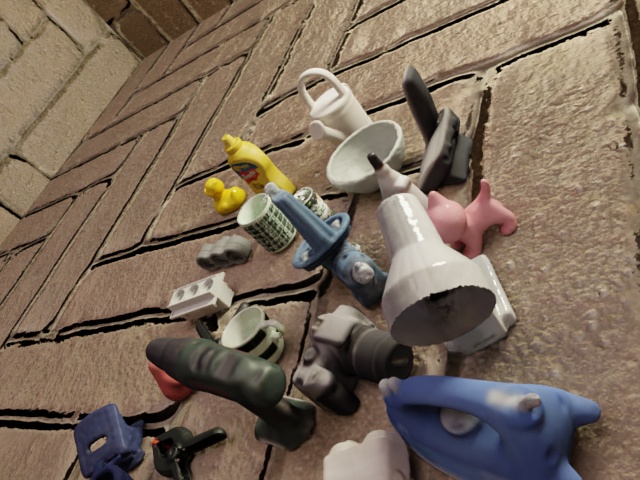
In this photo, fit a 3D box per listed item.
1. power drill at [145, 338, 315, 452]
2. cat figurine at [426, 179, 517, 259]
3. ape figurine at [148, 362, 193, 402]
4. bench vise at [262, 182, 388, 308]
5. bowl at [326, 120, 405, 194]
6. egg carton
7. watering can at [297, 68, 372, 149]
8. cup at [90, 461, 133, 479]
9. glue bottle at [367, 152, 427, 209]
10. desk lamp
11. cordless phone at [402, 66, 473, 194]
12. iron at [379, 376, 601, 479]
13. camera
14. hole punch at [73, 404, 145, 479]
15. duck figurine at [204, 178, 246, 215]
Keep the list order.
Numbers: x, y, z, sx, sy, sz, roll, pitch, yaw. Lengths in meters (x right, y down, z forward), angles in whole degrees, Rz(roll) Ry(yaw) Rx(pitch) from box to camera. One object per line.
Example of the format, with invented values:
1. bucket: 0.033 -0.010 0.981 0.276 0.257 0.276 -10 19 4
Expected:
1. power drill: -0.112 0.208 0.791 0.228 0.209 0.076 -4 49 44
2. cat figurine: 0.201 -0.033 0.819 0.128 0.118 0.067 -40 34 4
3. ape figurine: -0.265 0.239 1.021 0.077 0.092 0.076 13 62 51
4. bench vise: 0.015 -0.006 0.889 0.206 0.220 0.121 9 59 50
5. bowl: 0.098 -0.145 1.089 0.167 0.075 0.167 -27 36 23
6. egg carton: 0.057 0.294 0.647 0.107 0.070 0.150 -27 36 22
7. watering can: 0.028 -0.272 1.196 0.100 0.195 0.172 -28 36 21
8. cup: -0.311 0.401 0.886 0.092 0.095 0.117 -44 33 -2
9. glue bottle: 0.124 -0.074 0.894 0.077 0.174 0.037 4 55 48
10. desk lamp: 0.145 0.053 0.693 0.117 0.214 0.203 -31 35 18
11. cordless phone: 0.173 -0.182 0.953 0.094 0.186 0.147 -17 41 33
12. iron: 0.146 0.184 0.611 0.257 0.142 0.119 -4 49 43
13. camera: 0.046 0.161 0.778 0.136 0.101 0.143 6 56 49
14. hole punch: -0.371 0.357 1.000 0.108 0.091 0.101 -35 34 11
15. duck figurine: -0.240 -0.116 1.396 0.104 0.086 0.077 -5 49 43
